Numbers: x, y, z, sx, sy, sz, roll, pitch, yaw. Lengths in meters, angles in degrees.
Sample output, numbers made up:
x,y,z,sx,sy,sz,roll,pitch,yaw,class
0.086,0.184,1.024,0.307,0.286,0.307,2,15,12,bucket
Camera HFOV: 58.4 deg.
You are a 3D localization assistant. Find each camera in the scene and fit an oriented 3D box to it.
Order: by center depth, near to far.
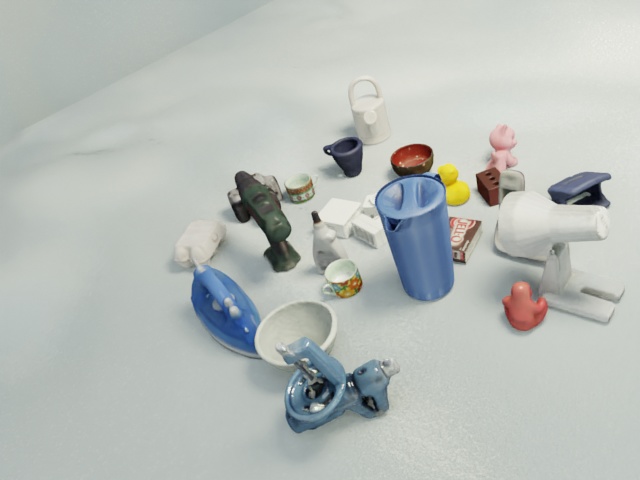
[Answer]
x,y,z,sx,sy,sz,roll,pitch,yaw,class
-0.167,-0.107,1.528,0.143,0.101,0.136,-24,38,-6,camera

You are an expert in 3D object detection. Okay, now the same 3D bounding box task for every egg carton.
x,y,z,sx,sy,sz,roll,pitch,yaw,class
-0.306,0.008,1.473,0.107,0.069,0.150,-2,41,22,egg carton

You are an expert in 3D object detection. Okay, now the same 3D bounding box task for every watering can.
x,y,z,sx,sy,sz,roll,pitch,yaw,class
0.142,-0.378,1.647,0.101,0.194,0.172,-27,38,-9,watering can

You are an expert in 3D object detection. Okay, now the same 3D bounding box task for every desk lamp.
x,y,z,sx,sy,sz,roll,pitch,yaw,class
0.433,0.016,1.028,0.202,0.214,0.118,16,50,37,desk lamp

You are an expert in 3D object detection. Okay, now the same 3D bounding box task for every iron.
x,y,z,sx,sy,sz,roll,pitch,yaw,class
-0.199,0.137,1.213,0.119,0.142,0.257,-34,40,-18,iron

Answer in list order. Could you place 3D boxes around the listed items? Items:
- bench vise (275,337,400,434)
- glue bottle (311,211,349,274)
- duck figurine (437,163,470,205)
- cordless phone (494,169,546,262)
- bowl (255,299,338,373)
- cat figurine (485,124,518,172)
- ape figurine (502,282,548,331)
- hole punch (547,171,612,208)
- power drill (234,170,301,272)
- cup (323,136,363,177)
x,y,z,sx,sy,sz,roll,pitch,yaw,class
0.018,0.218,0.957,0.207,0.220,0.121,-29,39,-12,bench vise
0.012,0.004,1.257,0.078,0.173,0.037,0,42,24,glue bottle
0.314,-0.140,1.373,0.077,0.086,0.104,-25,38,-7,duck figurine
0.420,-0.051,1.139,0.147,0.185,0.094,13,48,35,cordless phone
-0.039,0.199,1.123,0.167,0.075,0.167,-12,39,10,bowl
0.439,-0.225,1.396,0.067,0.118,0.128,9,46,32,cat figurine
0.368,0.113,1.038,0.077,0.092,0.076,16,50,37,ape figurine
0.552,-0.109,1.229,0.109,0.091,0.101,-24,38,-6,hole punch
-0.121,-0.036,1.335,0.076,0.209,0.228,-29,39,-12,power drill
0.068,-0.221,1.570,0.117,0.095,0.092,4,44,28,cup
